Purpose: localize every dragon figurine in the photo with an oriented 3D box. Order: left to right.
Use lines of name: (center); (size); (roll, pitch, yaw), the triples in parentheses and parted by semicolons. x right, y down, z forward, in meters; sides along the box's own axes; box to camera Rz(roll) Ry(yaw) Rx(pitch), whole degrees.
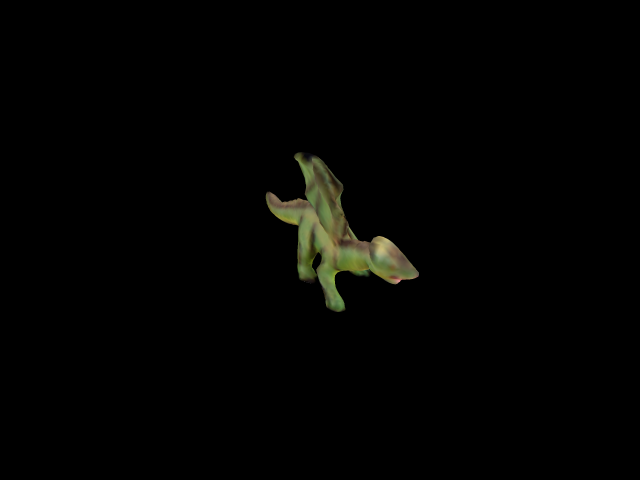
dragon figurine: (0.003, -0.043, 0.850); (0.123, 0.237, 0.416); (-27, 51, -25)
